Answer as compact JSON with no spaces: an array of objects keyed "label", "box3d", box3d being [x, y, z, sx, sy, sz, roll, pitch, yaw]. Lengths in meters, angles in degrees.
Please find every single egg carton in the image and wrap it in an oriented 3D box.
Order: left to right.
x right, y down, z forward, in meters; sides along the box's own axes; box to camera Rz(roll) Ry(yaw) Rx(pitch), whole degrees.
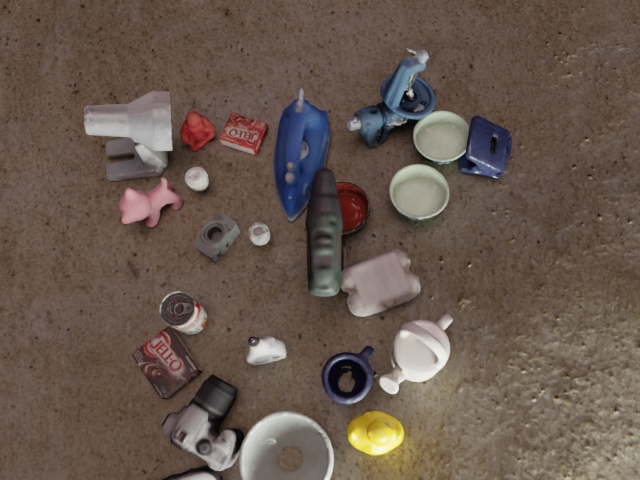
[{"label":"egg carton","box3d":[0.118,0.086,1.132,0.150,0.069,0.107,-22,71,-4]}]

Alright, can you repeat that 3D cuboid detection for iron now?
[{"label":"iron","box3d":[-0.048,-0.181,1.195,0.118,0.141,0.258,5,71,5]}]

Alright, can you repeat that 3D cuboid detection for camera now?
[{"label":"camera","box3d":[-0.199,0.328,1.050,0.143,0.101,0.137,28,75,12]}]

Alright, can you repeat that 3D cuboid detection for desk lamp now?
[{"label":"desk lamp","box3d":[-0.381,-0.215,1.188,0.203,0.213,0.118,-8,71,1]}]

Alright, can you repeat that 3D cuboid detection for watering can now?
[{"label":"watering can","box3d":[0.177,0.201,1.023,0.100,0.194,0.173,20,73,10]}]

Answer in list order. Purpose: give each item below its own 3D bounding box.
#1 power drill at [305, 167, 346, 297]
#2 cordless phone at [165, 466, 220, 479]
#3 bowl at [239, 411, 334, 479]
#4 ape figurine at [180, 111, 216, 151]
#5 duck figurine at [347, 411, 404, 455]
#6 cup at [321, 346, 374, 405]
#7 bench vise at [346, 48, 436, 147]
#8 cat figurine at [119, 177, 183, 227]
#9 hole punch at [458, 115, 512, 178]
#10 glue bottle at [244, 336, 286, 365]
[{"label":"power drill","box3d":[0.010,0.004,1.093,0.075,0.208,0.229,-1,71,3]},{"label":"cordless phone","box3d":[-0.247,0.444,0.968,0.147,0.185,0.094,-21,71,-4]},{"label":"bowl","box3d":[-0.058,0.396,1.032,0.167,0.075,0.167,-1,71,3]},{"label":"ape figurine","box3d":[-0.272,-0.249,1.258,0.077,0.092,0.076,0,71,3]},{"label":"duck figurine","box3d":[0.101,0.348,1.034,0.104,0.086,0.077,-1,71,3]},{"label":"cup","box3d":[0.059,0.249,1.065,0.091,0.095,0.118,37,77,14]},{"label":"bench vise","box3d":[0.158,-0.285,1.178,0.121,0.220,0.207,42,78,16]},{"label":"cat figurine","box3d":[-0.362,-0.082,1.192,0.128,0.118,0.067,-41,73,-10]},{"label":"hole punch","box3d":[0.352,-0.197,1.205,0.101,0.091,0.109,11,72,7]},{"label":"glue bottle","box3d":[-0.108,0.197,1.052,0.078,0.173,0.037,-12,70,0]}]
